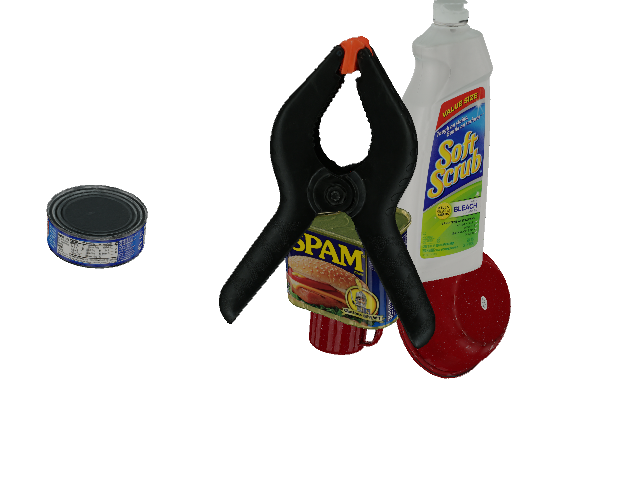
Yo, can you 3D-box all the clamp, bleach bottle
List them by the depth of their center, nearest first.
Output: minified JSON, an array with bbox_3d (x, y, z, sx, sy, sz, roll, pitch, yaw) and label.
[{"bbox_3d":[0.000,-0.022,0.578,0.120,0.171,0.039,-3,11,2],"label":"clamp"},{"bbox_3d":[0.106,-0.091,0.975,0.102,0.251,0.068,-11,24,-25],"label":"bleach bottle"}]

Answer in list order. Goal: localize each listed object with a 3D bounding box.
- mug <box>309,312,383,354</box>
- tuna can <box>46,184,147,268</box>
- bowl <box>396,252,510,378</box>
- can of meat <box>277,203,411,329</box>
[{"bbox_3d":[0.037,0.113,1.506,0.117,0.081,0.093,17,23,29],"label":"mug"},{"bbox_3d":[-0.194,-0.012,0.927,0.086,0.034,0.086,7,32,-5],"label":"tuna can"},{"bbox_3d":[0.156,0.069,1.158,0.161,0.162,0.055,0,-5,-40],"label":"bowl"},{"bbox_3d":[0.019,0.014,0.829,0.102,0.084,0.057,18,37,30],"label":"can of meat"}]
